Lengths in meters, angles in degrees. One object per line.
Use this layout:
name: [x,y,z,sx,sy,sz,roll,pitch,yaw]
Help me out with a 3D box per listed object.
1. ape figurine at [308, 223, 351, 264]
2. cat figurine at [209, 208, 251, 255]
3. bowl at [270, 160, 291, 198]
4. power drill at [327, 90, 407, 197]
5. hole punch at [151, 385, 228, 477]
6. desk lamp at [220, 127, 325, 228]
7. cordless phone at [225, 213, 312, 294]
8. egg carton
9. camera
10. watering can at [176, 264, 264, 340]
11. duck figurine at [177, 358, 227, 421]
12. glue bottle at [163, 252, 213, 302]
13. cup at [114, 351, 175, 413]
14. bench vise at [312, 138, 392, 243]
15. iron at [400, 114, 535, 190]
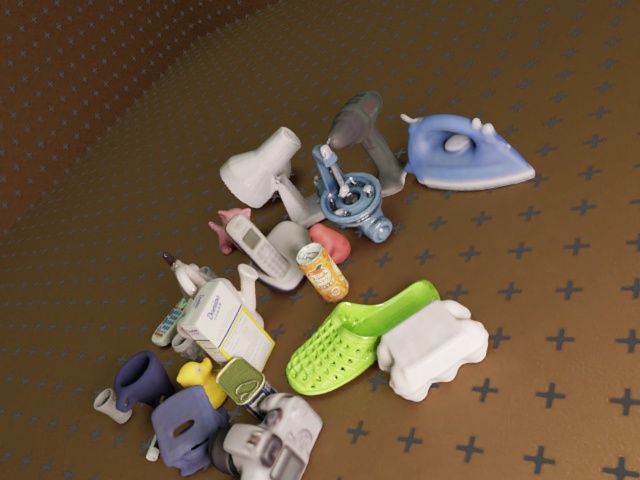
ape figurine: [0.010,0.004,1.098,0.076,0.092,0.078,-16,37,28]
cat figurine: [-0.201,-0.030,1.313,0.127,0.118,0.067,-7,42,37]
bowl: [-0.135,-0.153,1.453,0.167,0.075,0.167,-24,34,18]
power drill: [0.100,-0.193,1.163,0.075,0.209,0.230,-13,38,31]
hole punch: [-0.204,0.300,0.909,0.108,0.091,0.101,-33,32,4]
desk lamp: [-0.079,-0.128,1.238,0.203,0.214,0.118,-27,33,12]
cordless phone: [-0.093,0.000,1.110,0.093,0.185,0.148,-2,45,41]
egg carton: [0.154,0.150,0.796,0.150,0.070,0.107,-35,32,1]
camera: [-0.091,0.286,0.815,0.136,0.101,0.143,-4,43,39]
watering can: [-0.189,0.111,1.045,0.173,0.195,0.100,-46,34,-17]
duck figurine: [-0.212,0.251,0.986,0.105,0.086,0.077,-47,34,-18]
glue bottle: [-0.260,0.085,1.164,0.078,0.174,0.037,-46,34,-17]
cup: [-0.315,0.275,1.042,0.091,0.095,0.118,-15,37,29]
bench vise: [0.025,-0.097,1.096,0.206,0.220,0.122,9,53,48]
iron: [0.261,-0.178,1.058,0.257,0.142,0.119,12,55,49]
